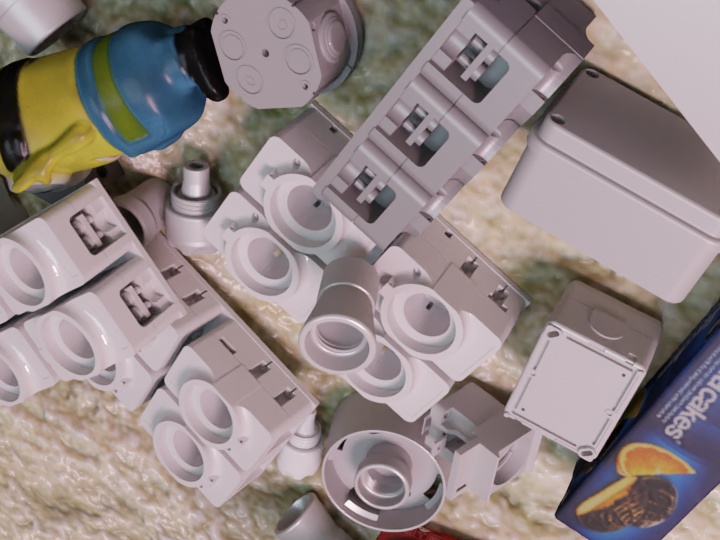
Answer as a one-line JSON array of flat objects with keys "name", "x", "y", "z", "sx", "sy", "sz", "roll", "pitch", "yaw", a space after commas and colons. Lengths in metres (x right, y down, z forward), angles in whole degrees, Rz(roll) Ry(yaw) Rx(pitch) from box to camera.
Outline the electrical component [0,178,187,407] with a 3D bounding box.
[{"name": "electrical component", "x": -0.221, "y": 0.024, "z": 0.737, "sx": 0.186, "sy": 0.060, "sz": 0.105, "roll": -21, "pitch": 107, "yaw": 41}]

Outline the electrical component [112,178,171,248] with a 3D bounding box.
[{"name": "electrical component", "x": -0.154, "y": -0.040, "z": 0.759, "sx": 0.040, "sy": 0.046, "sz": 0.040, "roll": 15, "pitch": 125, "yaw": 21}]

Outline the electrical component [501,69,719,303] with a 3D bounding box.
[{"name": "electrical component", "x": 0.142, "y": -0.047, "z": 0.566, "sx": 0.113, "sy": 0.078, "sz": 0.057, "roll": 31, "pitch": 133, "yaw": 9}]

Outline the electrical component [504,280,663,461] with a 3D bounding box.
[{"name": "electrical component", "x": 0.134, "y": 0.063, "z": 0.652, "sx": 0.062, "sy": 0.061, "sz": 0.096, "roll": 28, "pitch": 129, "yaw": 12}]

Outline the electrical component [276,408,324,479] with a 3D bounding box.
[{"name": "electrical component", "x": -0.043, "y": 0.127, "z": 0.811, "sx": 0.035, "sy": 0.035, "sz": 0.061, "roll": 24, "pitch": 127, "yaw": 15}]

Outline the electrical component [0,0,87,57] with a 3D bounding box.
[{"name": "electrical component", "x": -0.213, "y": -0.173, "z": 0.703, "sx": 0.055, "sy": 0.055, "sz": 0.047, "roll": -30, "pitch": 105, "yaw": 39}]

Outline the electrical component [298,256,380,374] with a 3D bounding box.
[{"name": "electrical component", "x": -0.009, "y": 0.023, "z": 0.622, "sx": 0.044, "sy": 0.065, "sz": 0.044, "roll": 4, "pitch": 128, "yaw": 6}]

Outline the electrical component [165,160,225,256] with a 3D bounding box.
[{"name": "electrical component", "x": -0.112, "y": -0.044, "z": 0.734, "sx": 0.043, "sy": 0.043, "sz": 0.062, "roll": 19, "pitch": 125, "yaw": 19}]

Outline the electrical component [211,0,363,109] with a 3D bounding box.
[{"name": "electrical component", "x": -0.043, "y": -0.135, "z": 0.631, "sx": 0.080, "sy": 0.051, "sz": 0.080, "roll": 14, "pitch": 125, "yaw": 21}]

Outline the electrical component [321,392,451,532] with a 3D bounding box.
[{"name": "electrical component", "x": 0.021, "y": 0.138, "z": 0.778, "sx": 0.099, "sy": 0.064, "sz": 0.099, "roll": 6, "pitch": 119, "yaw": 11}]

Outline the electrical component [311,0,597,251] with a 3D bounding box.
[{"name": "electrical component", "x": 0.053, "y": -0.087, "z": 0.583, "sx": 0.062, "sy": 0.089, "sz": 0.150, "roll": 42, "pitch": 131, "yaw": 0}]

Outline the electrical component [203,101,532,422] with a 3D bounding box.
[{"name": "electrical component", "x": 0.000, "y": 0.000, "z": 0.688, "sx": 0.186, "sy": 0.060, "sz": 0.105, "roll": 42, "pitch": 131, "yaw": -1}]

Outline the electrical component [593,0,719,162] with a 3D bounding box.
[{"name": "electrical component", "x": 0.213, "y": -0.145, "z": 0.474, "sx": 0.105, "sy": 0.060, "sz": 0.186, "roll": 50, "pitch": 130, "yaw": -7}]

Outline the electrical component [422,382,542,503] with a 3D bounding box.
[{"name": "electrical component", "x": 0.080, "y": 0.110, "z": 0.709, "sx": 0.064, "sy": 0.081, "sz": 0.042, "roll": 37, "pitch": 135, "yaw": 34}]

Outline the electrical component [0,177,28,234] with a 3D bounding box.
[{"name": "electrical component", "x": -0.332, "y": -0.068, "z": 0.833, "sx": 0.105, "sy": 0.060, "sz": 0.186, "roll": 0, "pitch": 119, "yaw": 29}]

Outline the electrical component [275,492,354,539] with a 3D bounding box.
[{"name": "electrical component", "x": -0.030, "y": 0.215, "z": 0.857, "sx": 0.065, "sy": 0.044, "sz": 0.044, "roll": 46, "pitch": 131, "yaw": -10}]

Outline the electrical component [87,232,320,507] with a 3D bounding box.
[{"name": "electrical component", "x": -0.133, "y": 0.071, "z": 0.788, "sx": 0.186, "sy": 0.060, "sz": 0.105, "roll": 46, "pitch": 131, "yaw": 10}]
